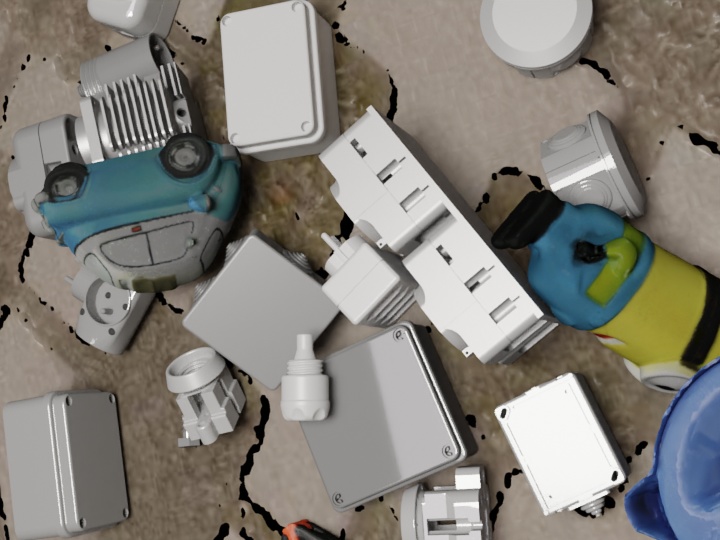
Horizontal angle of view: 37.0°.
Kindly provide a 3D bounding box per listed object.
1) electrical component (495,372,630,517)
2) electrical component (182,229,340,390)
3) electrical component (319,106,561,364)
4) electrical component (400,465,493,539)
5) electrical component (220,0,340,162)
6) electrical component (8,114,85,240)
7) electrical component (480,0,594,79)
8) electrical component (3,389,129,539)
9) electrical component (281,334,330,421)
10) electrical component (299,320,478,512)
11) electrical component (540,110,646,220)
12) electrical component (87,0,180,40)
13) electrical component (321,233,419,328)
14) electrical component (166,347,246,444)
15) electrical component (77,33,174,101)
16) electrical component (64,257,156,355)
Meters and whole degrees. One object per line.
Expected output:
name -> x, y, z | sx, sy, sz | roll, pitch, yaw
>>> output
electrical component -> 0.145, 0.125, 0.750 | 0.062, 0.061, 0.096 | -28, 77, 14
electrical component -> -0.073, 0.028, 0.821 | 0.100, 0.048, 0.099 | 38, 98, -9
electrical component -> 0.057, -0.019, 0.769 | 0.060, 0.105, 0.186 | -41, 74, 11
electrical component -> 0.063, 0.182, 0.774 | 0.057, 0.058, 0.078 | -6, 83, 15
electrical component -> -0.063, -0.147, 0.845 | 0.078, 0.057, 0.113 | -7, 83, 17
electrical component -> -0.254, -0.075, 0.902 | 0.059, 0.054, 0.095 | -15, 81, 16
electrical component -> 0.132, -0.182, 0.788 | 0.080, 0.051, 0.080 | -2, 84, 18
electrical component -> -0.234, 0.155, 0.862 | 0.057, 0.078, 0.113 | -12, 81, 20
electrical component -> -0.039, 0.077, 0.768 | 0.035, 0.035, 0.061 | -3, 81, 18
electrical component -> 0.015, 0.108, 0.796 | 0.109, 0.056, 0.108 | -26, 77, 14
electrical component -> 0.164, -0.067, 0.753 | 0.051, 0.080, 0.080 | -24, 78, 20
electrical component -> -0.184, -0.243, 0.892 | 0.054, 0.059, 0.095 | 19, 91, 19
electrical component -> 0.000, 0.000, 0.797 | 0.047, 0.083, 0.075 | -46, 73, 9
electrical component -> -0.121, 0.094, 0.836 | 0.048, 0.066, 0.055 | -15, 114, 16
electrical component -> -0.200, -0.163, 0.898 | 0.081, 0.043, 0.043 | -19, 80, 15
electrical component -> -0.210, 0.017, 0.884 | 0.079, 0.044, 0.077 | 31, 95, 18
